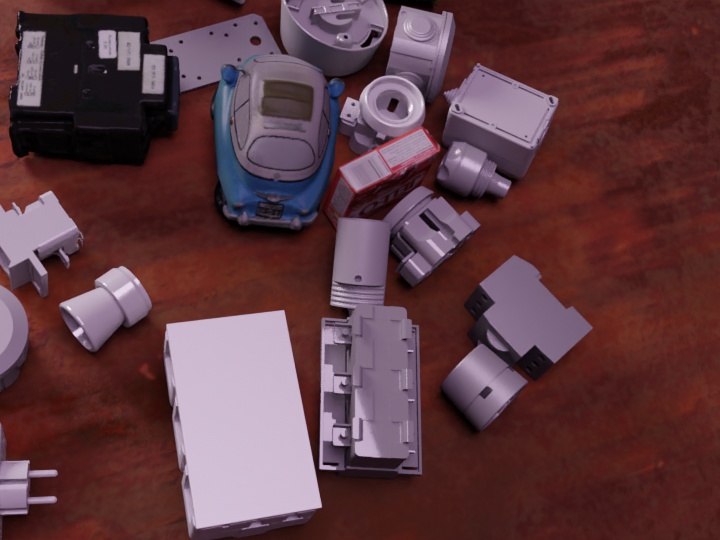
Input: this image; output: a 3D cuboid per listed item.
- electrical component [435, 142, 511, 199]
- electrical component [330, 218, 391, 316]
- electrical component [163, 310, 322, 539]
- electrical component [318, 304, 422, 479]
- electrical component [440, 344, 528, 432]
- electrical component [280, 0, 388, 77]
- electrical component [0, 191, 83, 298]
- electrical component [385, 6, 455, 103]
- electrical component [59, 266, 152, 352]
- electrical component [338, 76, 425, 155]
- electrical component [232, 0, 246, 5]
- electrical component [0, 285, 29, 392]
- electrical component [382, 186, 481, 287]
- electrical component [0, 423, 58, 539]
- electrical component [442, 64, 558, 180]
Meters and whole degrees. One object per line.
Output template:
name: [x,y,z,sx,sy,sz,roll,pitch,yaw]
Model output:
electrical component: [0.100,-0.082,0.933,0.062,0.043,0.043,26,63,-2]
electrical component: [0.000,0.000,0.866,0.043,0.043,0.081,4,95,-11]
electrical component: [-0.089,0.114,0.790,0.089,0.061,0.150,-6,68,-15]
electrical component: [0.011,0.092,0.823,0.079,0.063,0.121,5,65,-10]
electrical component: [0.097,0.092,0.848,0.047,0.055,0.055,44,64,13]
electrical component: [-0.025,-0.224,0.958,0.099,0.064,0.099,5,65,-10]
electrical component: [-0.253,-0.025,0.829,0.064,0.042,0.081,-32,77,-27]
electrical component: [0.053,-0.192,0.953,0.051,0.080,0.080,13,64,0]
electrical component: [-0.193,0.029,0.816,0.055,0.045,0.045,-37,78,-25]
electrical component: [0.024,-0.131,0.930,0.078,0.057,0.058,21,63,-2]
electrical component: [-0.132,-0.269,0.968,0.065,0.044,0.044,15,64,0]
electrical component: [-0.282,0.051,0.782,0.080,0.051,0.080,5,65,-11]
electrical component: [0.053,-0.032,0.892,0.078,0.058,0.057,-40,82,-25]
electrical component: [-0.249,0.151,0.746,0.076,0.047,0.083,1,66,-13]
electrical component: [0.117,-0.131,0.953,0.096,0.061,0.061,26,62,9]
